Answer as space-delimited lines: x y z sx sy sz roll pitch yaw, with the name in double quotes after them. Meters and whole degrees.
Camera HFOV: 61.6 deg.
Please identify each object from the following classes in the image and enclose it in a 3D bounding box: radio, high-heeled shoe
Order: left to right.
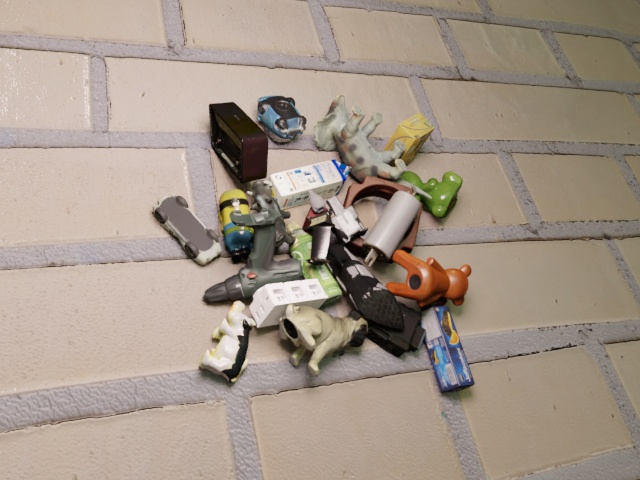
-0.209 -0.248 1.358 0.073 0.131 0.230 -14 41 -25 "radio"
0.103 0.110 1.286 0.086 0.145 0.248 -41 101 2 "high-heeled shoe"

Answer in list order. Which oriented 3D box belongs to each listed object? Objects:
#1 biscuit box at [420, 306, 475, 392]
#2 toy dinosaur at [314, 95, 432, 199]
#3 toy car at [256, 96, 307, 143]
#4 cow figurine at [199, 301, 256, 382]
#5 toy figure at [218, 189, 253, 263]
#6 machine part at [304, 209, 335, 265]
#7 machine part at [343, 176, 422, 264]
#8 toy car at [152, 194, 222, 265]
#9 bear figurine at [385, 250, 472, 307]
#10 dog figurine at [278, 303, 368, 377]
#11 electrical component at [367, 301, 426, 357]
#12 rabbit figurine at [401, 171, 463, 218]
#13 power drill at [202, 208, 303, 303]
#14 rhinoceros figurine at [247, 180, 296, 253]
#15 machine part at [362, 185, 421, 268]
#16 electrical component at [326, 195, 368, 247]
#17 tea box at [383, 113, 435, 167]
0.303 0.262 1.299 0.063 0.059 0.203 7 57 -37 "biscuit box"
0.123 -0.233 1.492 0.131 0.192 0.405 -26 81 -47 "toy dinosaur"
-0.108 -0.326 1.496 0.109 0.102 0.162 -18 56 -30 "toy car"
-0.185 0.216 1.162 0.098 0.068 0.167 29 58 -7 "cow figurine"
-0.197 -0.038 1.298 0.082 0.089 0.180 0 60 -20 "toy figure"
-0.003 -0.004 1.275 0.039 0.084 0.139 32 50 -42 "machine part"
0.153 -0.051 1.404 0.201 0.087 0.201 15 70 -1 "machine part"
-0.316 -0.028 1.274 0.073 0.056 0.202 -38 76 -27 "toy car"
0.274 0.096 1.315 0.196 0.120 0.132 3 12 -45 "bear figurine"
0.016 0.184 1.197 0.190 0.172 0.121 -31 37 -32 "dog figurine"
0.186 0.212 1.299 0.134 0.058 0.115 30 57 1 "electrical component"
0.294 -0.127 1.529 0.170 0.121 0.159 27 60 21 "rabbit figurine"
-0.155 0.038 1.197 0.232 0.207 0.086 -7 19 -11 "power drill"
-0.125 -0.059 1.309 0.112 0.073 0.190 34 33 -54 "rhinoceros figurine"
0.176 -0.034 1.317 0.079 0.079 0.243 33 70 2 "machine part"
0.055 -0.048 1.319 0.075 0.047 0.119 -35 79 -16 "electrical component"
0.245 -0.274 1.546 0.098 0.169 0.068 -32 75 -33 "tea box"
